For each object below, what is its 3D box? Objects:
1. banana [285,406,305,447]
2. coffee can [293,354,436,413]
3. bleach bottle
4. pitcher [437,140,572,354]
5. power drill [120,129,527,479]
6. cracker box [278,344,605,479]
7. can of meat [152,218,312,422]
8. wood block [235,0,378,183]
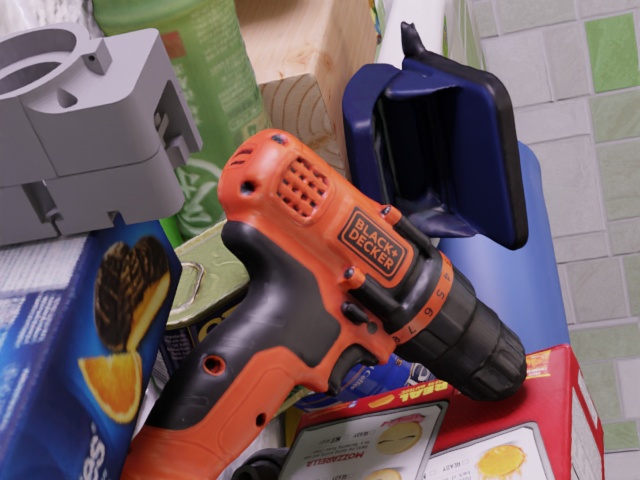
[{"bbox_3d":[-0.010,0.175,0.673,0.197,0.037,0.069,-81,157,-50],"label":"banana"},{"bbox_3d":[0.034,0.076,0.687,0.140,0.103,0.103,35,44,-42],"label":"coffee can"},{"bbox_3d":[0.070,-0.116,0.811,0.102,0.068,0.250,84,14,-51],"label":"bleach bottle"},{"bbox_3d":[0.134,0.049,0.840,0.145,0.149,0.243,109,-18,-52],"label":"pitcher"},{"bbox_3d":[-0.003,0.072,0.472,0.184,0.057,0.187,39,68,-21],"label":"power drill"},{"bbox_3d":[0.050,0.153,0.508,0.072,0.164,0.213,62,24,-21],"label":"cracker box"},{"bbox_3d":[-0.040,0.043,0.531,0.102,0.058,0.084,-32,126,-27],"label":"can of meat"},{"bbox_3d":[-0.022,-0.110,0.695,0.206,0.091,0.090,-80,156,-52],"label":"wood block"}]
